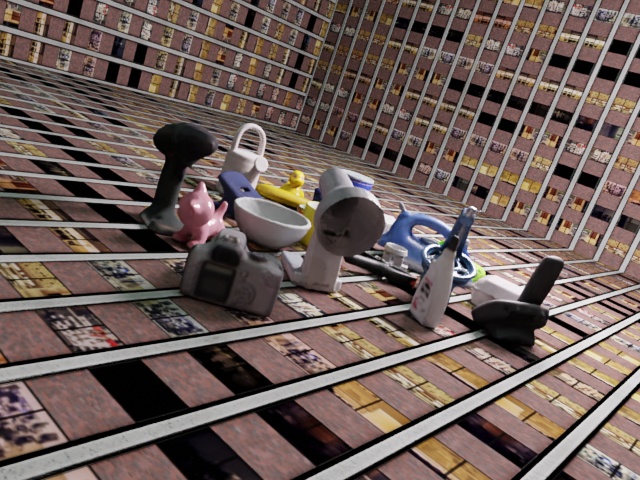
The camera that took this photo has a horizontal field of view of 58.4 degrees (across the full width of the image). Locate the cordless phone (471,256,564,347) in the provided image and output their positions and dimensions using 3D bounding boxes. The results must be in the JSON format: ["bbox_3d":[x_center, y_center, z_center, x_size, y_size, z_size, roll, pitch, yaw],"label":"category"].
[{"bbox_3d":[0.398,0.107,1.137,0.148,0.185,0.094,11,17,-30],"label":"cordless phone"}]

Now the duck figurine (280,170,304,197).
[{"bbox_3d":[-0.077,-0.169,1.731,0.078,0.086,0.104,14,15,-19],"label":"duck figurine"}]

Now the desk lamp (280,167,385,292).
[{"bbox_3d":[0.017,-0.016,1.030,0.118,0.213,0.202,14,15,-22],"label":"desk lamp"}]

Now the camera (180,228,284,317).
[{"bbox_3d":[-0.129,0.034,0.881,0.143,0.101,0.136,17,15,-10],"label":"camera"}]

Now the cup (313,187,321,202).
[{"bbox_3d":[0.012,-0.079,1.496,0.091,0.095,0.118,24,15,16],"label":"cup"}]

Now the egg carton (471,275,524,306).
[{"bbox_3d":[0.418,0.135,1.295,0.150,0.069,0.107,26,16,25],"label":"egg carton"}]

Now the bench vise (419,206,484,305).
[{"bbox_3d":[0.269,0.019,1.220,0.122,0.220,0.207,17,15,-11],"label":"bench vise"}]

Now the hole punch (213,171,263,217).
[{"bbox_3d":[-0.186,-0.104,1.336,0.101,0.091,0.109,24,15,18],"label":"hole punch"}]

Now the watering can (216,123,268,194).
[{"bbox_3d":[-0.192,-0.207,1.499,0.172,0.194,0.101,27,16,28],"label":"watering can"}]

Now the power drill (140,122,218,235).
[{"bbox_3d":[-0.262,-0.120,1.056,0.076,0.208,0.228,9,18,-36],"label":"power drill"}]

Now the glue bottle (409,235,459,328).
[{"bbox_3d":[0.219,0.071,1.056,0.037,0.173,0.078,14,15,-21],"label":"glue bottle"}]

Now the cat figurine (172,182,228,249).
[{"bbox_3d":[-0.211,-0.045,1.032,0.067,0.118,0.128,27,16,26],"label":"cat figurine"}]

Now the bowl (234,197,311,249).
[{"bbox_3d":[-0.107,-0.026,1.186,0.167,0.075,0.167,18,14,-5],"label":"bowl"}]

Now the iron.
[{"bbox_3d":[0.280,0.011,1.426,0.258,0.141,0.119,21,14,7],"label":"iron"}]
